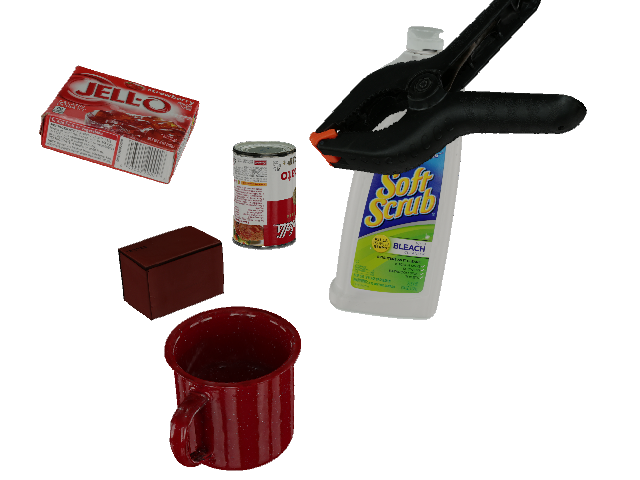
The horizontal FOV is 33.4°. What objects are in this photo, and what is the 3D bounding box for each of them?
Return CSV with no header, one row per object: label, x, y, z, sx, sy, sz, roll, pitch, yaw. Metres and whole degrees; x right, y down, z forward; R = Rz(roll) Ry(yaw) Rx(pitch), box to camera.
clamp,0.077,-0.081,0.654,0.172,0.120,0.039,-31,-48,14
bleach bottle,0.069,-0.060,0.932,0.102,0.251,0.068,7,18,5
gelatin box,-0.132,-0.079,0.709,0.089,0.030,0.073,17,34,-3
soup can,-0.059,-0.049,1.122,0.068,0.102,0.068,1,17,0
foam brick,-0.131,0.027,0.941,0.078,0.051,0.053,-20,29,-33
mug,-0.065,0.110,0.734,0.093,0.081,0.117,14,33,22
